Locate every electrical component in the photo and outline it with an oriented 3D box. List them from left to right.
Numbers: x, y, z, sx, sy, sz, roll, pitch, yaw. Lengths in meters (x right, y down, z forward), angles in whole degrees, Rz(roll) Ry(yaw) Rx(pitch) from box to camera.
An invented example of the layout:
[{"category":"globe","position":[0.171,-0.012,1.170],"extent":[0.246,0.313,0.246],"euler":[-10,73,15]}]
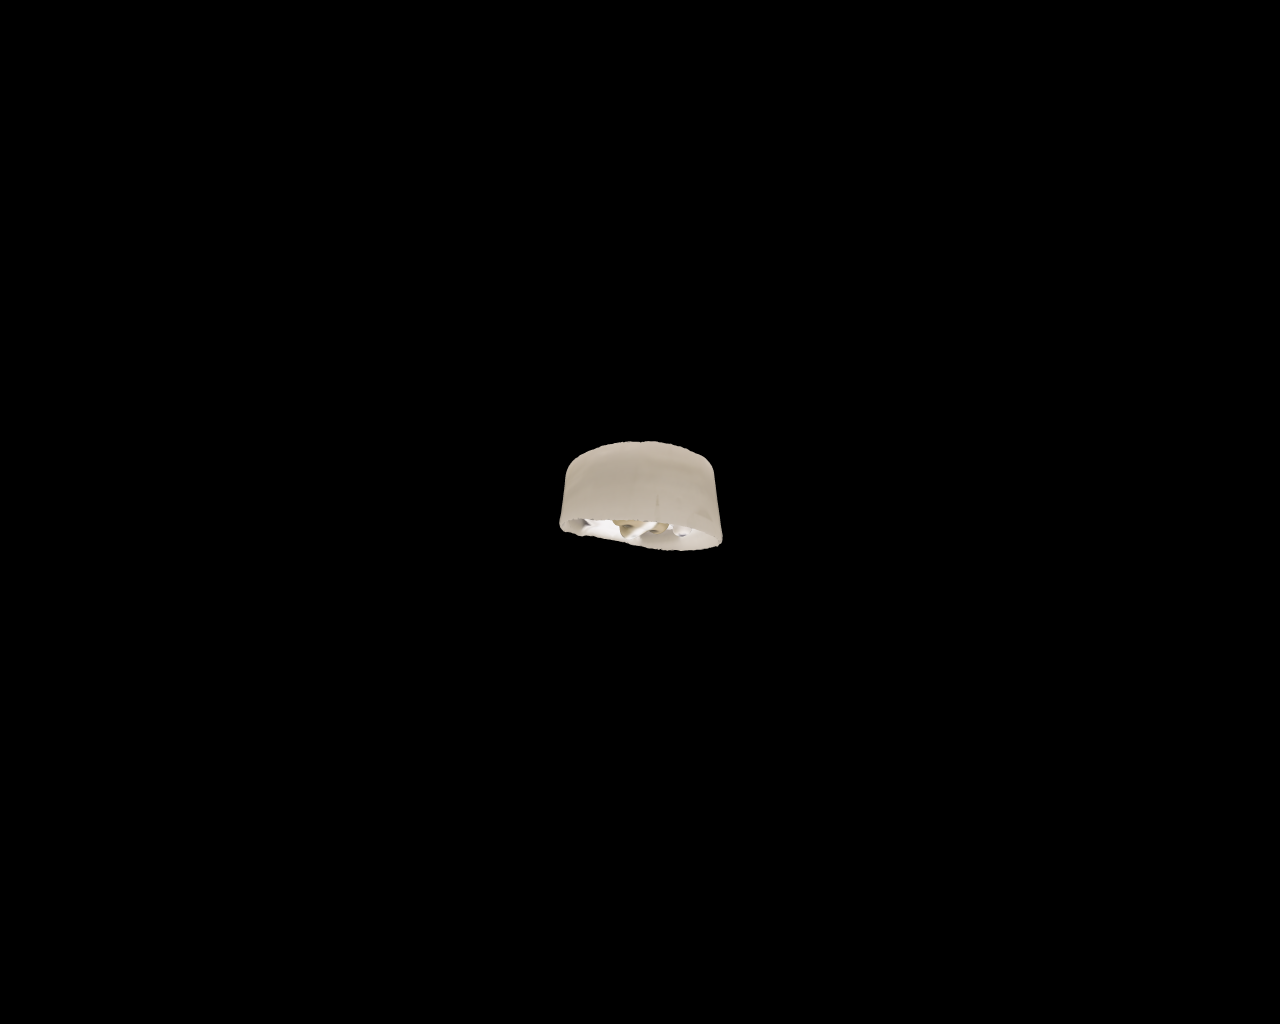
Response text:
[{"category":"electrical component","position":[0.001,-0.003,0.650],"extent":[0.099,0.064,0.099],"euler":[0,-22,0]}]
